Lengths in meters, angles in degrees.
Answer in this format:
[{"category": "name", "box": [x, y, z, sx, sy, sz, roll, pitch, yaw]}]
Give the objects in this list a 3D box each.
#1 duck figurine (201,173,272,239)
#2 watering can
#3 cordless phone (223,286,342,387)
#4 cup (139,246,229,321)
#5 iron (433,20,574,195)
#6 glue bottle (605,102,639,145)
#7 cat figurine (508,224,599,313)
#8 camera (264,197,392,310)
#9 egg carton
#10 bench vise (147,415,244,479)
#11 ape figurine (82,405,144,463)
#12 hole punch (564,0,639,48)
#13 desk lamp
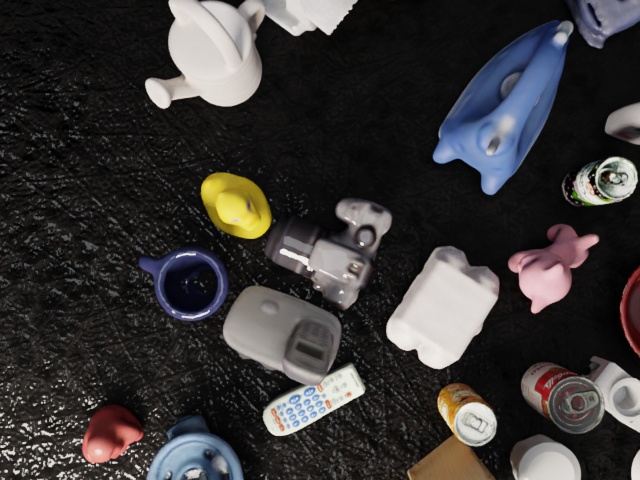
[{"category": "duck figurine", "box": [-0.113, -0.047, 0.745, 0.104, 0.086, 0.077, 42, 89, 1]}, {"category": "watering can", "box": [-0.134, -0.229, 0.695, 0.101, 0.194, 0.173, 23, 89, 1]}, {"category": "cordless phone", "box": [-0.048, 0.119, 0.691, 0.147, 0.185, 0.094, 19, 89, 1]}, {"category": "cup", "box": [-0.169, 0.049, 0.738, 0.117, 0.095, 0.092, 23, 89, 1]}, {"category": "iron", "box": [0.254, -0.192, 0.720, 0.118, 0.141, 0.258, 32, 89, 1]}, {"category": "glue bottle", "box": [0.426, -0.153, 0.703, 0.078, 0.173, 0.037, 13, 89, 1]}, {"category": "cat figurine", "box": [0.297, 0.034, 0.726, 0.128, 0.117, 0.067, -38, 89, -1]}, {"category": "camera", "box": [0.007, 0.003, 0.736, 0.137, 0.101, 0.143, 23, 89, 1]}, {"category": "egg carton", "box": [0.162, 0.089, 0.750, 0.107, 0.069, 0.150, 32, 89, 1]}, {"category": "bench vise", "box": [-0.124, 0.319, 0.670, 0.207, 0.219, 0.121, 44, 89, 1]}, {"category": "ape figurine", "box": [-0.272, 0.256, 0.735, 0.078, 0.092, 0.076, -7, 89, 0]}, {"category": "hole punch", "box": [0.387, -0.326, 0.748, 0.101, 0.091, 0.109, -28, 89, 0]}, {"category": "desk lamp", "box": [-0.024, -0.329, 0.688, 0.203, 0.213, 0.118, 35, 89, 1]}]
